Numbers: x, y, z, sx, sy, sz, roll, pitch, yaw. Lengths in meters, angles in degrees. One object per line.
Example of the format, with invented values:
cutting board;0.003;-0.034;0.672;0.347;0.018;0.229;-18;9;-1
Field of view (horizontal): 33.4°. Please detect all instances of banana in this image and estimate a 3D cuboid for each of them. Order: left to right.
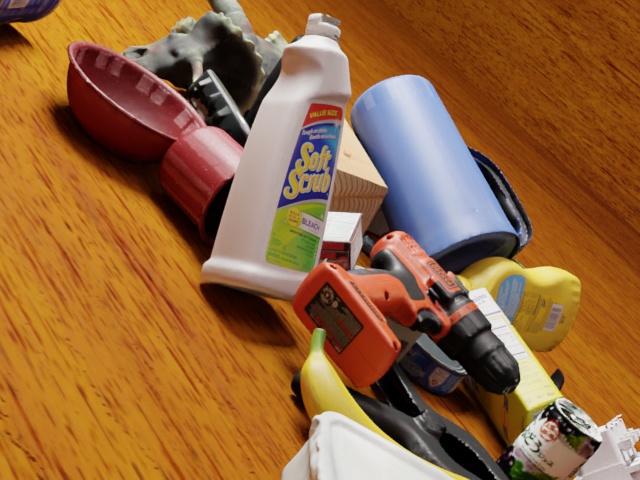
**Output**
banana;0.050;0.154;0.804;0.198;0.069;0.037;45;-26;3

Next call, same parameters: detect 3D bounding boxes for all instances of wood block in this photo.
wood block;-0.008;-0.085;1.220;0.090;0.090;0.206;19;24;-25

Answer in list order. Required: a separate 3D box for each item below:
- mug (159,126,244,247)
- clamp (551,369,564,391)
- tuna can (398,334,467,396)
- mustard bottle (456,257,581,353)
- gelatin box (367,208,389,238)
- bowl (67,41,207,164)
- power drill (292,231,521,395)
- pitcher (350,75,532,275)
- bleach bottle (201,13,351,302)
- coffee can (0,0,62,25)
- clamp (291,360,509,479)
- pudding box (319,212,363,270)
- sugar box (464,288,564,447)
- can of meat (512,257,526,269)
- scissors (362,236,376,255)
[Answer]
mug;-0.091;-0.047;0.998;0.082;0.093;0.117;43;-3;32
clamp;0.246;0.170;1.178;0.120;0.039;0.171;18;24;-23
tuna can;0.106;0.113;1.056;0.086;0.034;0.086;34;18;-13
mustard bottle;0.199;0.068;1.173;0.191;0.096;0.058;11;17;-36
gelatin box;0.086;-0.041;1.338;0.089;0.073;0.030;22;23;-42
bowl;-0.188;-0.123;1.039;0.162;0.055;0.162;34;18;-13
power drill;0.076;0.073;0.920;0.184;0.057;0.187;48;27;22
pitcher;0.132;-0.068;1.234;0.149;0.145;0.243;35;30;-59
bleach bottle;-0.027;-0.076;0.926;0.068;0.251;0.102;7;-8;39
coffee can;-0.322;-0.261;1.044;0.103;0.103;0.140;38;18;-1
clamp;0.076;0.159;0.875;0.210;0.036;0.164;43;22;20
pudding box;-0.007;0.001;1.041;0.090;0.039;0.113;4;18;8
sugar box;0.181;0.136;1.052;0.048;0.093;0.176;-16;37;-13
can of meat;0.209;0.062;1.282;0.102;0.084;0.057;45;-5;23
scissors;0.072;0.011;1.274;0.202;0.016;0.096;46;22;21
